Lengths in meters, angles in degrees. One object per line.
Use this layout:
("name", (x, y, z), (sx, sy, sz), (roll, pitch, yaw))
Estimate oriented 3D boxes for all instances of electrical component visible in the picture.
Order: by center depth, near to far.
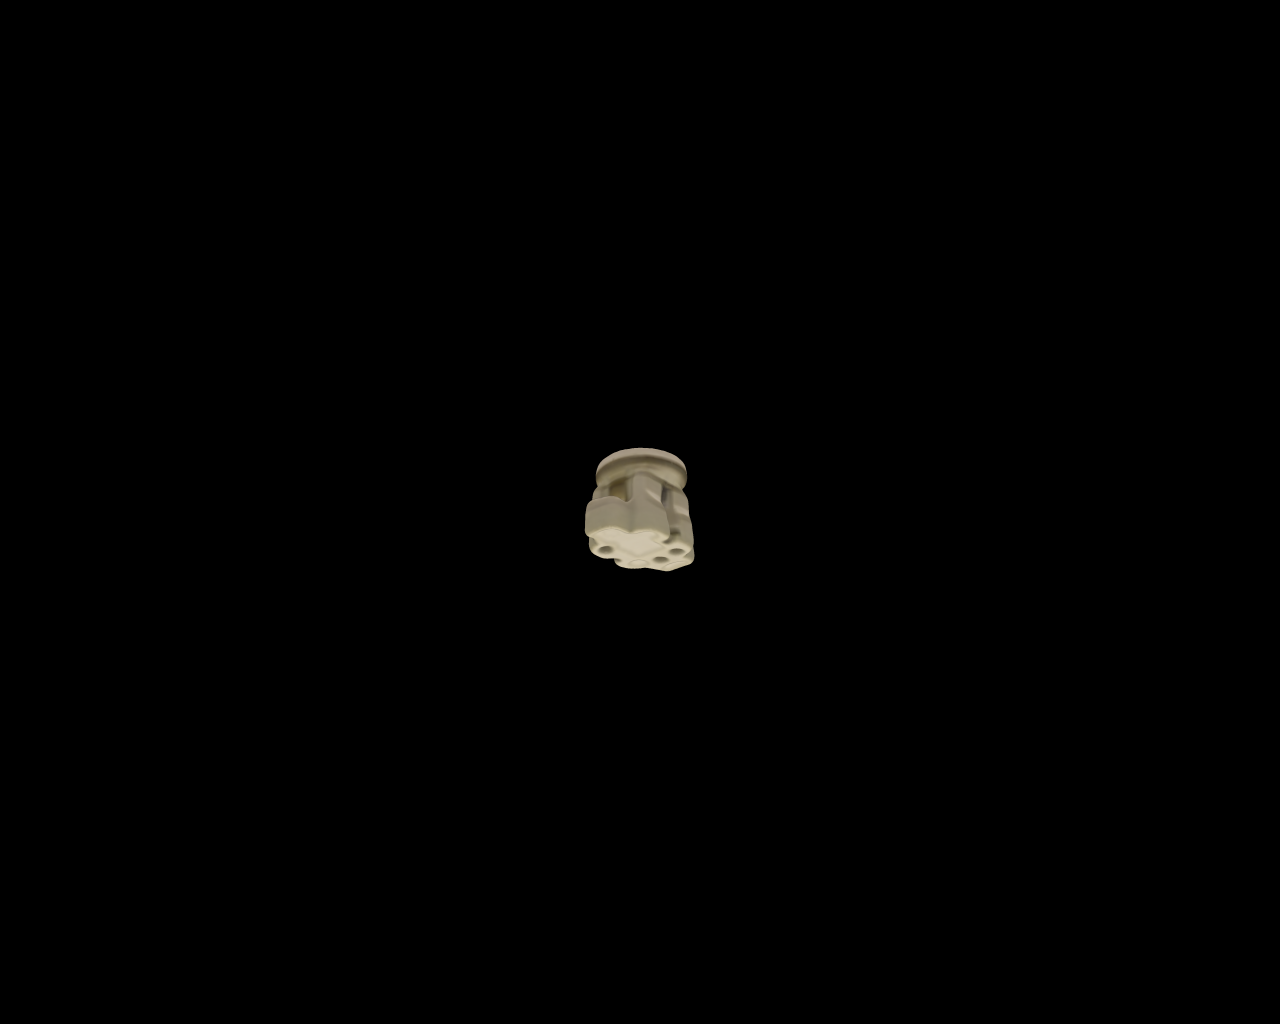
("electrical component", (0.001, -0.003, 0.650), (0.058, 0.057, 0.078), (-21, -33, 36))
